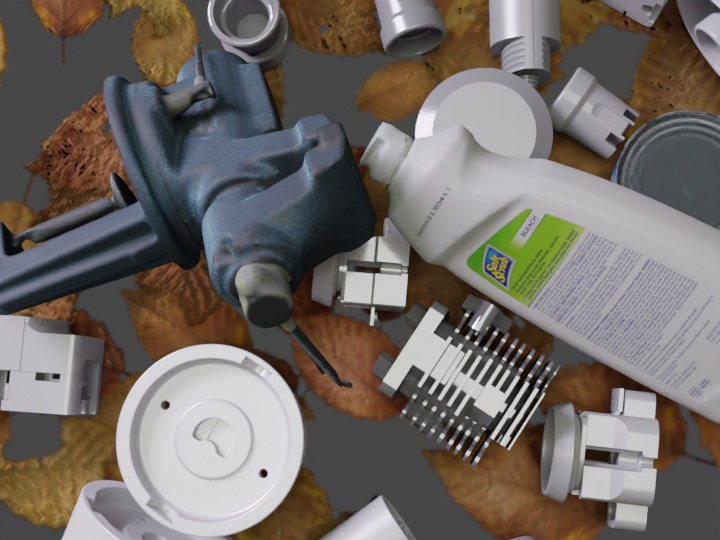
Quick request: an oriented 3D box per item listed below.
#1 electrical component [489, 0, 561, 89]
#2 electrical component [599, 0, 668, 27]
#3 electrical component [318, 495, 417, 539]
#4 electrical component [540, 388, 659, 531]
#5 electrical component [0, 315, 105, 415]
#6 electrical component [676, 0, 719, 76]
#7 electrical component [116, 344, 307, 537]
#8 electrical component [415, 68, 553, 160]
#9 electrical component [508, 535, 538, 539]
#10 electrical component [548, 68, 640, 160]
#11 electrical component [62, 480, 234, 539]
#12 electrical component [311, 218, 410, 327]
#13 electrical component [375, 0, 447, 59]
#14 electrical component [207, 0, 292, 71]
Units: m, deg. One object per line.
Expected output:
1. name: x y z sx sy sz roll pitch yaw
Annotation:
1. electrical component: 0.101 -0.146 0.660 0.043 0.043 0.081 -1 83 5
2. electrical component: 0.157 -0.201 0.658 0.089 0.050 0.055 32 87 8
3. electrical component: 0.005 0.186 0.626 0.077 0.043 0.079 -36 82 0
4. electrical component: 0.136 0.106 0.618 0.057 0.058 0.078 6 83 3
5. electrical component: -0.208 0.057 0.658 0.089 0.050 0.055 3 84 5
6. electrical component: 0.231 -0.144 0.623 0.064 0.099 0.099 -36 81 6
7. electrical component: -0.083 0.099 0.636 0.108 0.060 0.108 -1 83 5
8. electrical component: 0.074 -0.077 0.649 0.080 0.051 0.080 -1 83 5
9. electrical component: 0.092 0.203 0.611 0.059 0.053 0.095 -15 82 3
10. electrical component: 0.140 -0.094 0.652 0.046 0.040 0.040 35 87 2
11. electrical component: -0.122 0.173 0.609 0.108 0.108 0.060 29 92 8
12. electrical component: 0.000 0.000 0.650 0.055 0.048 0.066 5 83 -2
13. electrical component: 0.029 -0.162 0.671 0.040 0.040 0.046 -16 75 3
14. electrical component: -0.067 -0.151 0.669 0.045 0.055 0.045 -1 83 5
